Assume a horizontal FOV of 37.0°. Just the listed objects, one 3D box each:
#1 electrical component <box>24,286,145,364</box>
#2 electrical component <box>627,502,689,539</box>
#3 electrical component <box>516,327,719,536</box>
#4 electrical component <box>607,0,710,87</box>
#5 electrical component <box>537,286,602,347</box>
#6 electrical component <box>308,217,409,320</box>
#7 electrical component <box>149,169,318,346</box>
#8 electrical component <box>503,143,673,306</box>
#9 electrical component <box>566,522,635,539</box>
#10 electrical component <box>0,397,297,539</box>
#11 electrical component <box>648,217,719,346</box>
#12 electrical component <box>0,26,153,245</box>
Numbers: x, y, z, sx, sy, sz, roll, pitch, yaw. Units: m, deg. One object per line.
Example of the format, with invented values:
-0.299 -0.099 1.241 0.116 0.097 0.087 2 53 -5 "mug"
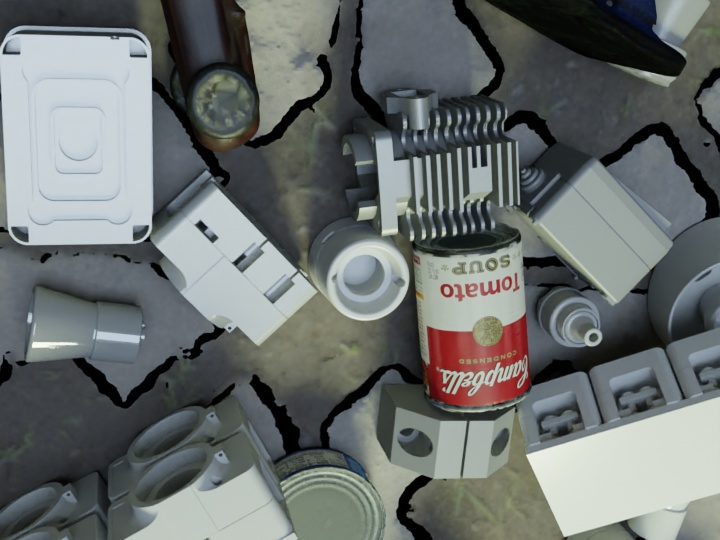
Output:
-0.159 0.035 0.626 0.065 0.044 0.044 8 104 -20 "electrical component"
0.212 0.156 0.747 0.044 0.044 0.065 11 108 -16 "electrical component"
0.185 0.100 0.688 0.150 0.061 0.089 -19 127 11 "electrical component"
0.179 -0.144 0.650 0.045 0.045 0.055 19 101 -17 "electrical component"
0.136 0.033 0.682 0.035 0.061 0.035 -3 106 -10 "electrical component"
0.000 0.000 0.649 0.055 0.047 0.055 -4 107 -12 "electrical component"
-0.078 -0.005 0.628 0.056 0.050 0.089 -43 110 1 "electrical component"
0.137 -0.036 0.662 0.096 0.061 0.061 43 93 -20 "electrical component"
0.207 0.236 0.751 0.138 0.073 0.052 41 94 -20 "electrical component"
-0.140 0.154 0.630 0.186 0.105 0.060 -29 110 -4 "electrical component"
0.243 0.021 0.715 0.099 0.064 0.099 -1 115 -2 "electrical component"
-0.153 -0.074 0.587 0.078 0.057 0.113 -1 106 -13 "electrical component"
